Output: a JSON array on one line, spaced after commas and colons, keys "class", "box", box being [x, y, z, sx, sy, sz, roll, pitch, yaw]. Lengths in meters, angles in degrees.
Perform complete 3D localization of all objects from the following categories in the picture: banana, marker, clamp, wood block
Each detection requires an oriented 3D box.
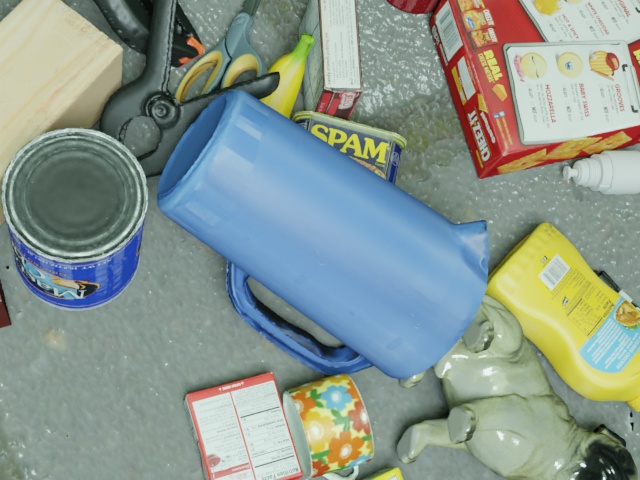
[{"class": "banana", "box": [-0.054, -0.080, 0.905, 0.037, 0.070, 0.198, 19, 77, -1]}, {"class": "marker", "box": [0.286, 0.072, 0.953, 0.121, 0.020, 0.020, 45, 69, 4]}, {"class": "clamp", "box": [-0.174, -0.229, 0.890, 0.209, 0.036, 0.164, 40, 36, -41]}, {"class": "clamp", "box": [-0.131, -0.119, 0.873, 0.171, 0.039, 0.120, -40, 93, 9]}, {"class": "wood block", "box": [-0.257, -0.090, 0.853, 0.090, 0.091, 0.206, 37, 69, 2]}]

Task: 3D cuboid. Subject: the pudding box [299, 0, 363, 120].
[{"class": "pudding box", "box": [0.009, -0.160, 0.932, 0.039, 0.090, 0.113, -1, 72, -12]}]

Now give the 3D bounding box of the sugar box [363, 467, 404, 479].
[{"class": "sugar box", "box": [0.057, 0.275, 0.826, 0.093, 0.048, 0.176, -23, 82, -18]}]

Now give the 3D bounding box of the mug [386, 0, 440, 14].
[{"class": "mug", "box": [0.105, -0.271, 0.992, 0.093, 0.082, 0.117, 44, 69, 5]}]

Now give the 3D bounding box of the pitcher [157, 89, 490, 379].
[{"class": "pitcher", "box": [-0.005, 0.001, 0.818, 0.242, 0.145, 0.149, 34, 73, -20]}]

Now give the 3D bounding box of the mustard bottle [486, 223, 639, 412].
[{"class": "mustard bottle", "box": [0.232, 0.080, 0.917, 0.191, 0.058, 0.096, 45, 55, 4]}]

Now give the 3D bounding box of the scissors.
[{"class": "scissors", "box": [-0.058, -0.182, 0.941, 0.096, 0.016, 0.201, 16, 64, 37]}]

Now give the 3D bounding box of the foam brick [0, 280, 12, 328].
[{"class": "foam brick", "box": [-0.270, 0.039, 0.816, 0.051, 0.078, 0.053, -14, 76, -15]}]

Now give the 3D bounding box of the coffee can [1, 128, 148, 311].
[{"class": "coffee can", "box": [-0.186, -0.012, 0.816, 0.102, 0.140, 0.103, 4, 72, -11]}]

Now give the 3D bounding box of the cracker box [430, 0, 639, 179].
[{"class": "cracker box", "box": [0.226, -0.160, 0.988, 0.213, 0.072, 0.164, -13, 77, -17]}]

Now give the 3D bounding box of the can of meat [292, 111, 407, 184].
[{"class": "can of meat", "box": [0.016, -0.054, 0.918, 0.102, 0.057, 0.084, 14, 72, -7]}]

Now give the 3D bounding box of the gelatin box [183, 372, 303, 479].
[{"class": "gelatin box", "box": [-0.062, 0.157, 0.847, 0.073, 0.030, 0.089, -13, 75, -17]}]
